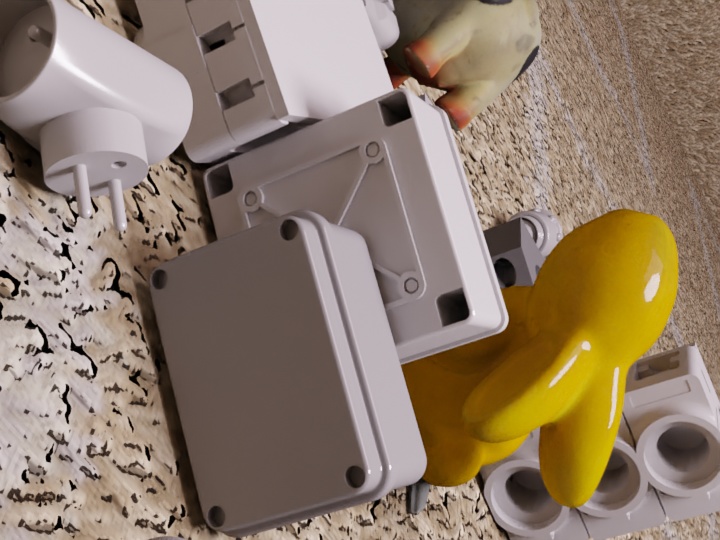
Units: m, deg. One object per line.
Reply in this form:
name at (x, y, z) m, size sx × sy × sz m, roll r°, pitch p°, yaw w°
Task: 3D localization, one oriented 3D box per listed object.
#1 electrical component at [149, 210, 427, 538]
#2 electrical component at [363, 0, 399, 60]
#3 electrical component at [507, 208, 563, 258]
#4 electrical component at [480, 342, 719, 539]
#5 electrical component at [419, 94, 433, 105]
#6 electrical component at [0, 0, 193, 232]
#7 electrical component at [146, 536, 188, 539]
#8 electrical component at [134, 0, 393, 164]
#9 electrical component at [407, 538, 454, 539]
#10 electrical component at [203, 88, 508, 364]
electrical component at (-0.029, 0.041, 0.425) m, size 0.057 × 0.078 × 0.113 m, roll 13°, pitch 59°, yaw -67°
electrical component at (-0.014, -0.162, 0.658) m, size 0.057 × 0.058 × 0.078 m, roll 42°, pitch 32°, yaw -52°
electrical component at (0.142, -0.029, 0.919) m, size 0.062 × 0.048 × 0.048 m, roll -1°, pitch 72°, yaw -59°
electrical component at (0.157, 0.118, 0.685) m, size 0.089 × 0.150 × 0.061 m, roll 66°, pitch 21°, yaw -10°
electrical component at (0.025, -0.074, 0.674) m, size 0.048 × 0.055 × 0.066 m, roll 49°, pitch 30°, yaw -40°
electrical component at (-0.098, -0.052, 0.390) m, size 0.077 × 0.044 × 0.079 m, roll 24°, pitch 50°, yaw -60°
electrical component at (-0.055, 0.135, 0.316) m, size 0.095 × 0.054 × 0.059 m, roll 60°, pitch 24°, yaw -22°
electrical component at (-0.043, -0.102, 0.535) m, size 0.150 × 0.062 × 0.089 m, roll -11°, pitch 81°, yaw -67°
electrical component at (0.041, 0.165, 0.522) m, size 0.081 × 0.043 × 0.043 m, roll 62°, pitch 23°, yaw -17°
electrical component at (-0.003, -0.010, 0.483) m, size 0.056 × 0.109 × 0.108 m, roll 14°, pitch 59°, yaw -66°
